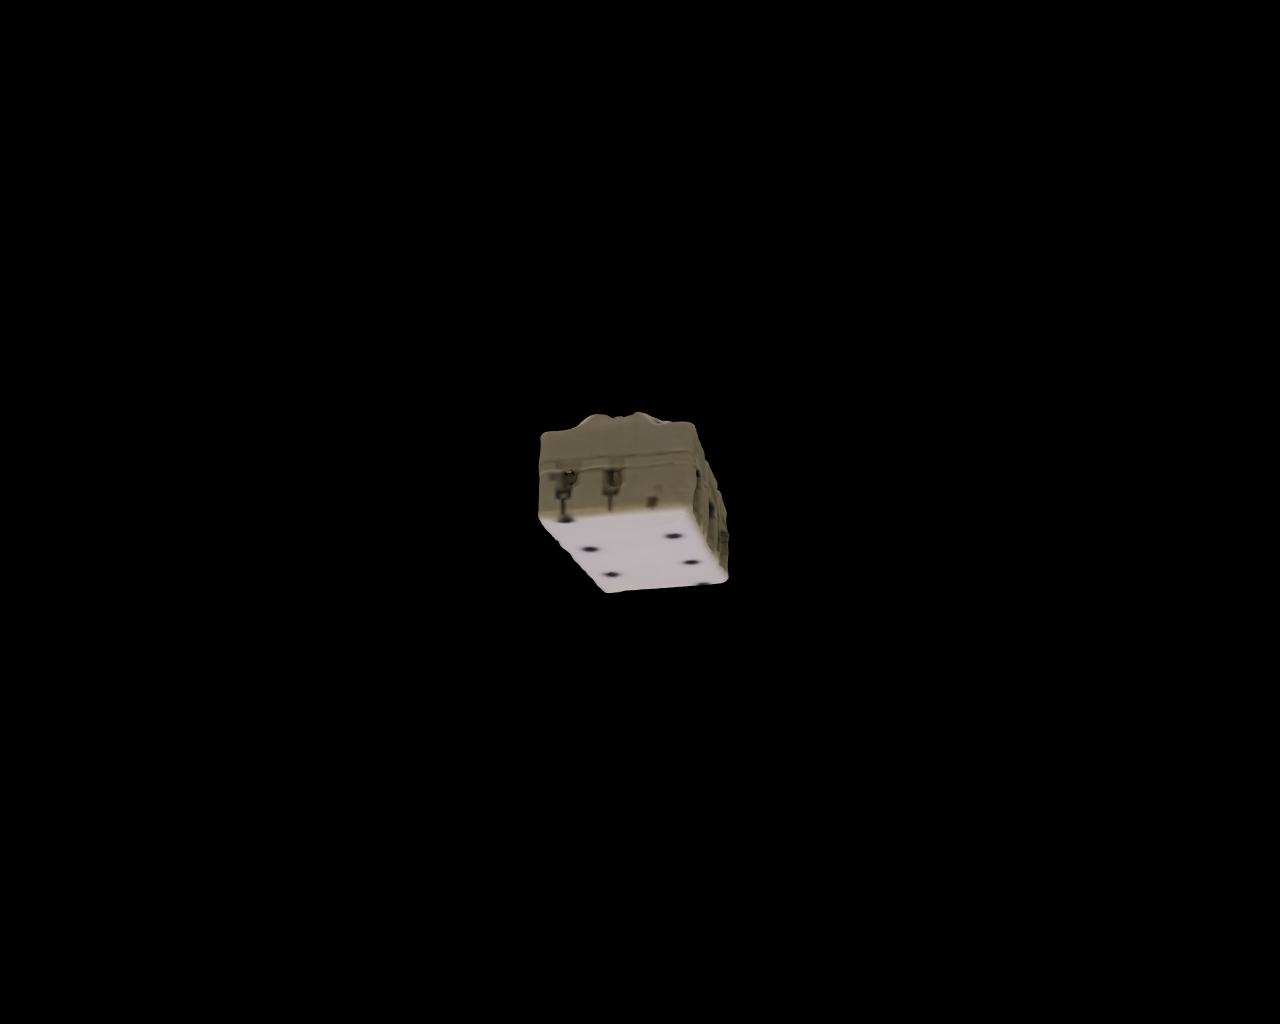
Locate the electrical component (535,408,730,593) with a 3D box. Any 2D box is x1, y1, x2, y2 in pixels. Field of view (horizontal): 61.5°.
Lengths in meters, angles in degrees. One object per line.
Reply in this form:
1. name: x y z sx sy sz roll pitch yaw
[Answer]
1. electrical component: 0.001 -0.003 0.650 0.089 0.062 0.150 -4 -20 11
